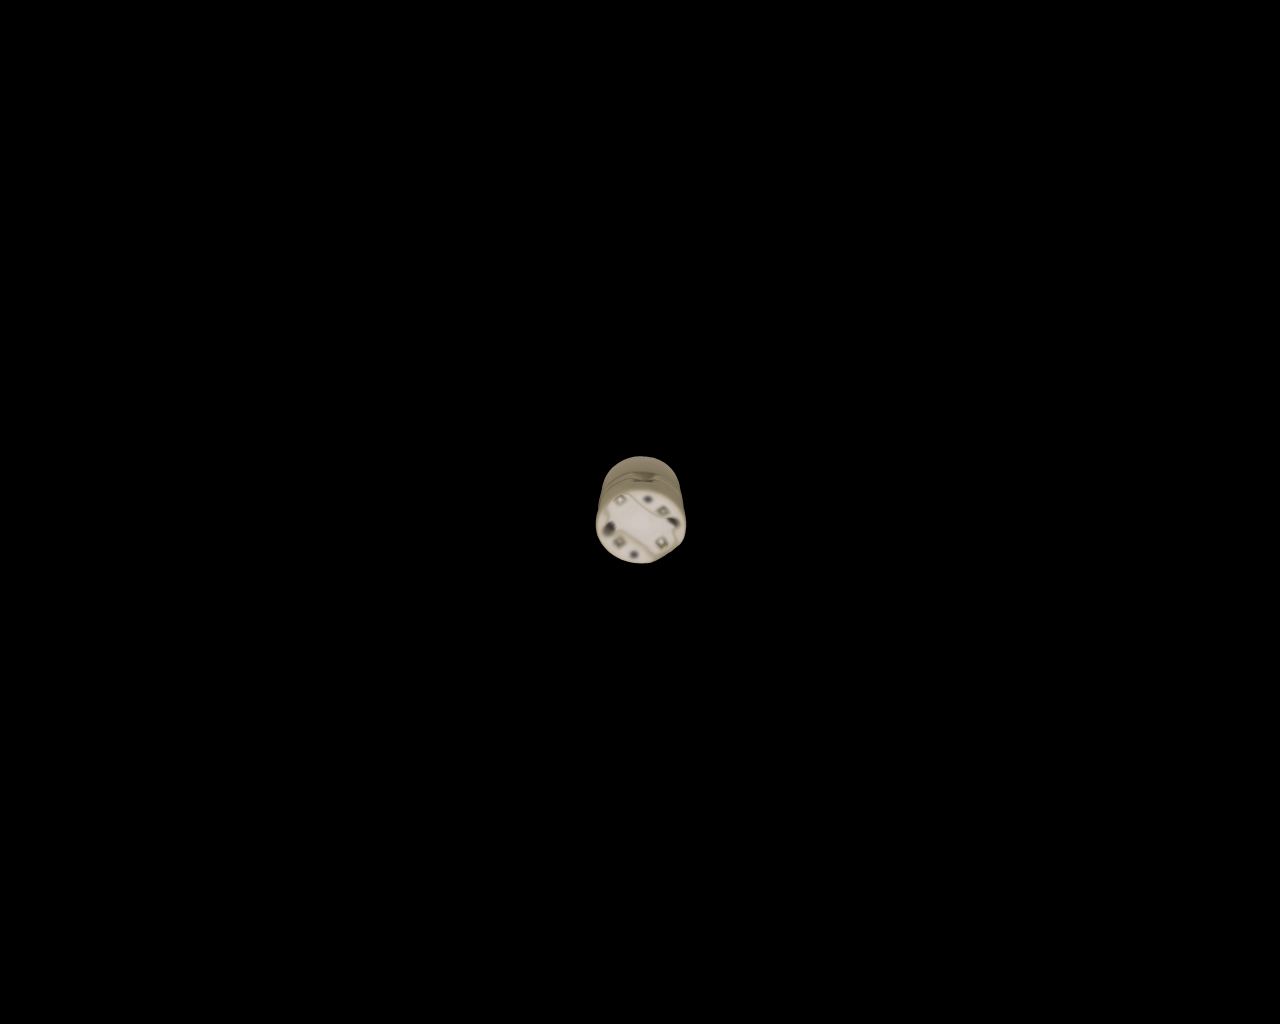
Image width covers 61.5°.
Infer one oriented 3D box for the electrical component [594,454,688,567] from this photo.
[{"bbox_3d":[0.001,-0.003,0.650,0.055,0.055,0.047,0,31,0],"label":"electrical component"}]
